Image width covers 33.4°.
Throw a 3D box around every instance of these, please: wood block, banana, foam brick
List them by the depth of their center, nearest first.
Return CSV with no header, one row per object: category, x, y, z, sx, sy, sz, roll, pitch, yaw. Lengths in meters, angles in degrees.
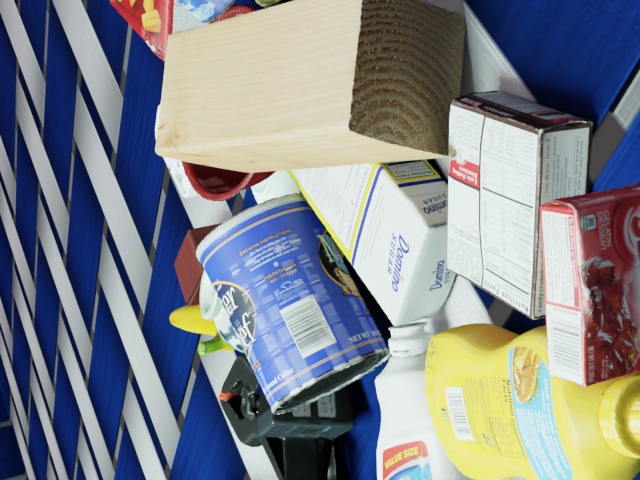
wood block,-0.013,-0.098,0.704,0.207,0.090,0.091,-1,83,50
banana,-0.105,0.084,1.083,0.198,0.069,0.037,-171,82,-74
foam brick,-0.111,0.025,1.087,0.051,0.052,0.078,68,152,22

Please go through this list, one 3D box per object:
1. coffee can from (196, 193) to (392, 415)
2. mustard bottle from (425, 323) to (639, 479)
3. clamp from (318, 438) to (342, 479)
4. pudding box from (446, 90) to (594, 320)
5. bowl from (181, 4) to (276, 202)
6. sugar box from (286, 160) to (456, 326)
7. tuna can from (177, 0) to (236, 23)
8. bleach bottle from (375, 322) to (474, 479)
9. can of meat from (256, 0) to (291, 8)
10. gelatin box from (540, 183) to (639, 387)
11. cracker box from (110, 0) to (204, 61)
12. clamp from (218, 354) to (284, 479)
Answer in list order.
coffee can,-0.021,0.049,0.827,0.140,0.102,0.103,63,152,14
mustard bottle,0.131,0.094,0.597,0.192,0.058,0.096,-12,90,66
clamp,-0.005,0.238,0.901,0.120,0.039,0.171,49,-143,-75
pudding box,0.112,-0.022,0.613,0.090,0.039,0.113,34,132,57
bowl,-0.057,-0.109,0.883,0.162,0.055,0.162,-12,75,54
sugar box,0.038,-0.034,0.757,0.176,0.048,0.093,54,144,37
tuna can,-0.081,-0.222,0.883,0.033,0.086,0.086,39,167,-23
bleach bottle,0.077,0.183,0.746,0.103,0.067,0.251,-9,91,58
can of meat,0.014,-0.187,0.677,0.102,0.083,0.057,-14,86,57
gelatin box,0.146,0.019,0.517,0.030,0.073,0.089,16,114,61
cracker box,-0.142,-0.294,0.992,0.164,0.072,0.214,49,142,46
clamp,-0.054,0.167,1.036,0.210,0.036,0.164,153,114,-65
